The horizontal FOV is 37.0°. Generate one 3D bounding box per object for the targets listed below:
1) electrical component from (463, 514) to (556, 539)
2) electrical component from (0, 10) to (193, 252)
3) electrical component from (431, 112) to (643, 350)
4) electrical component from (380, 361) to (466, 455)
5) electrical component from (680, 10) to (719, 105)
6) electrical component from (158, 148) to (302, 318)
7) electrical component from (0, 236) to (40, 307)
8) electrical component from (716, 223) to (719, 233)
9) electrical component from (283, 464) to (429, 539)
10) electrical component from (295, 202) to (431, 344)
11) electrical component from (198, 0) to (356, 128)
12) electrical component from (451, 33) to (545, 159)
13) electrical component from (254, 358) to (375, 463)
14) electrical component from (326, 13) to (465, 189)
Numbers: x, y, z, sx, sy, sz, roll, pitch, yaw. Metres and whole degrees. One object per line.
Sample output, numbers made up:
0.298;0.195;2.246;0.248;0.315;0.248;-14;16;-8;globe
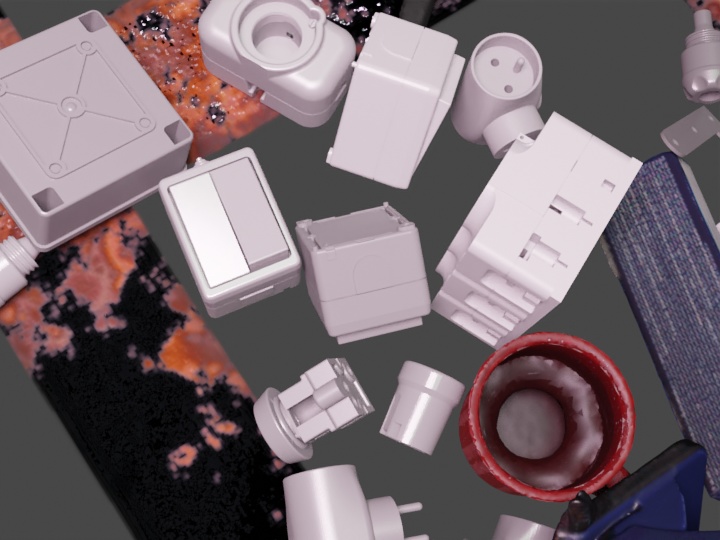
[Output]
0.074;0.179;0.619;0.079;0.044;0.077;19;76;-2;electrical component
-0.176;-0.085;0.649;0.109;0.056;0.108;-33;80;-28;electrical component
0.091;-0.018;0.615;0.062;0.150;0.089;32;76;4;electrical component
0.036;0.083;0.644;0.040;0.040;0.046;24;81;2;electrical component
0.231;-0.144;0.717;0.035;0.035;0.061;1;73;-4;electrical component
-0.081;-0.029;0.652;0.062;0.061;0.096;-22;79;-9;electrical component
-0.212;-0.004;0.650;0.061;0.035;0.035;-41;82;-15;electrical component
0.248;-0.006;0.684;0.035;0.035;0.061;-31;78;-11;electrical component
0.001;0.152;0.622;0.079;0.043;0.077;-7;72;-15;electrical component
0.000;0.000;0.642;0.062;0.096;0.061;-13;105;-7;electrical component
-0.052;-0.140;0.683;0.095;0.059;0.053;30;76;4;electrical component
0.092;-0.096;0.673;0.044;0.077;0.079;-23;79;-10;electrical component
-0.028;0.082;0.630;0.055;0.066;0.048;-32;80;9;electrical component
0.022;-0.097;0.663;0.061;0.096;0.061;19;46;1;electrical component
